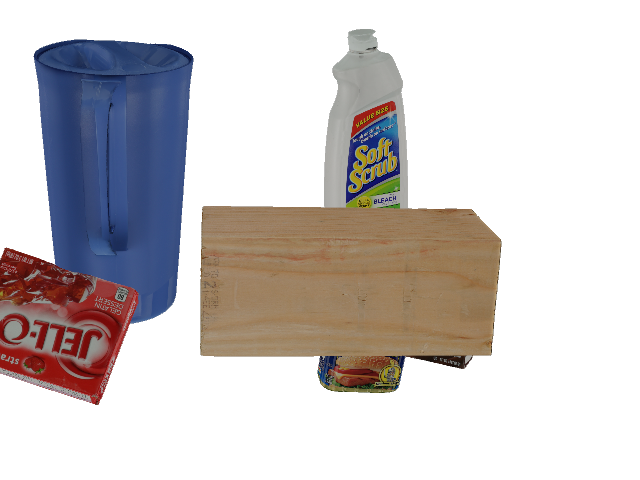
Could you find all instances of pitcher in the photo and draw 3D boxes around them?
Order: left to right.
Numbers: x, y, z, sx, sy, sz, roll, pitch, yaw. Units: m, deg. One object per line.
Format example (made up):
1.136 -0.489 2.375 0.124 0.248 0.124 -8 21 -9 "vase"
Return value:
-0.182 -0.048 0.939 0.145 0.243 0.148 22 29 38 "pitcher"

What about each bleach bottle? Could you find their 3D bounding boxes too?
0.045 -0.106 1.183 0.102 0.251 0.068 -10 24 -12 "bleach bottle"

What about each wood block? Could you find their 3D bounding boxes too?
0.016 0.029 0.777 0.206 0.090 0.091 1 15 -6 "wood block"

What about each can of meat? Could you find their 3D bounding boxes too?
0.051 0.129 1.247 0.102 0.084 0.057 4 24 -13 "can of meat"

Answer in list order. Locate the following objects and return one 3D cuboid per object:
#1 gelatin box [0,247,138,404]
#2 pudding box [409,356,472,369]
-0.167 0.054 0.666 0.089 0.073 0.030 18 -20 -2 "gelatin box"
0.096 0.067 1.035 0.114 0.090 0.039 10 19 20 "pudding box"
